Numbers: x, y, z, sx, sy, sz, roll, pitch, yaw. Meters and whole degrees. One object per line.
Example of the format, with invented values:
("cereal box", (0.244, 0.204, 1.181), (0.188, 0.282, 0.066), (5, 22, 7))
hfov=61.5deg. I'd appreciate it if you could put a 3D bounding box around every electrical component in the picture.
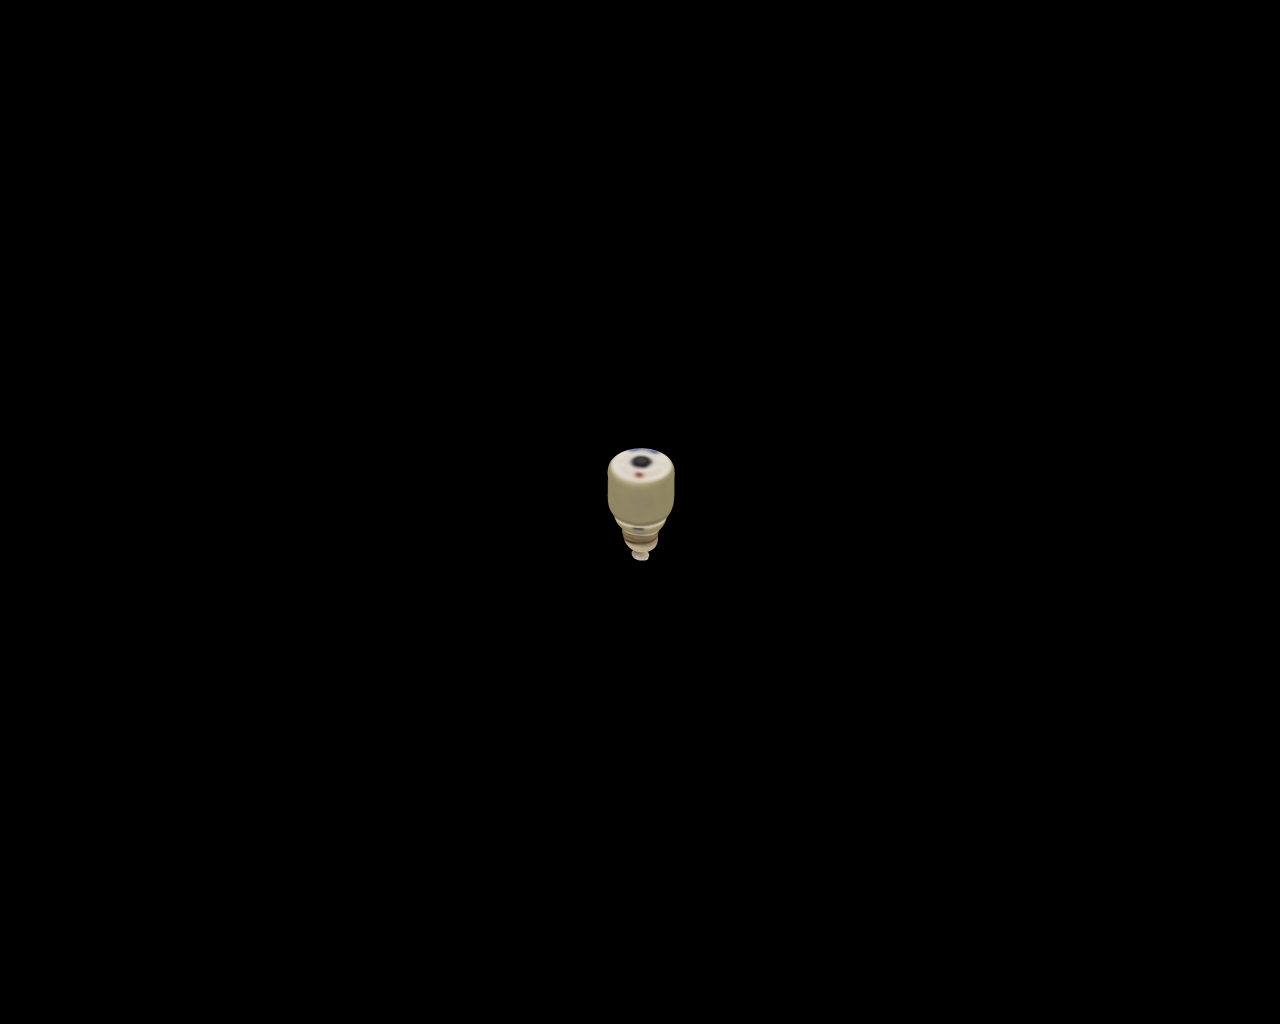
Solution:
("electrical component", (0.001, -0.003, 0.650), (0.040, 0.078, 0.040), (0, 38, 0))
